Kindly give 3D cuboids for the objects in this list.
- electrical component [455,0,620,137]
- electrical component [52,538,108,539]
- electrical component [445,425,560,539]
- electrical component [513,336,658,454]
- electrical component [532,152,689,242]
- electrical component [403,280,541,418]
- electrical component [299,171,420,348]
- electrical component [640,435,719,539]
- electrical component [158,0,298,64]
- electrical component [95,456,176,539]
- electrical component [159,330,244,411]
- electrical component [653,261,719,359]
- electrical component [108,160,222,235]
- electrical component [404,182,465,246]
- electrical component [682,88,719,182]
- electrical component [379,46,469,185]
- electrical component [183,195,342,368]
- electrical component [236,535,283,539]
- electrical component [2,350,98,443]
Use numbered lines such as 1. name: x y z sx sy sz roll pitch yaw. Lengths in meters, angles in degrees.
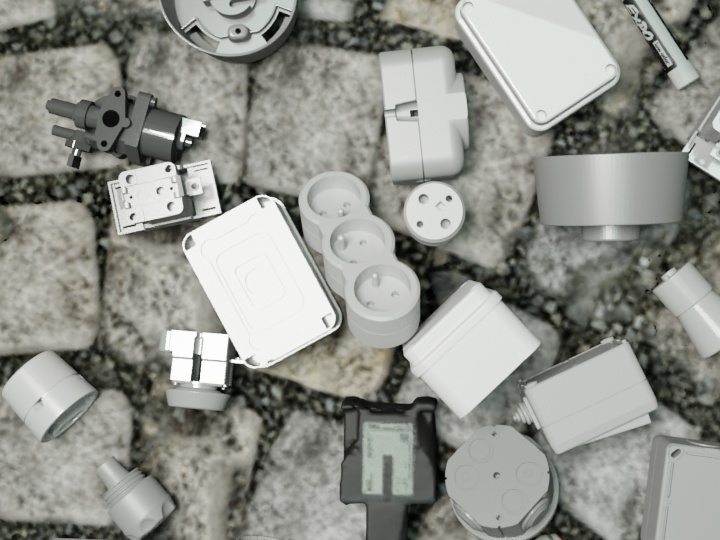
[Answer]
1. electrical component: 0.129 -0.163 0.790 0.078 0.057 0.113 -33 87 2
2. electrical component: -0.180 0.242 0.787 0.113 0.057 0.078 4 89 -9
3. electrical component: 0.102 0.154 0.776 0.080 0.051 0.080 -6 64 13
4. electrical component: 0.159 0.096 0.779 0.096 0.062 0.061 -26 87 3
5. electrical component: 0.177 -0.051 0.762 0.108 0.108 0.060 -2 95 3
6. electrical component: 0.075 0.052 0.760 0.078 0.113 0.057 -44 89 2
7. electrical component: 0.000 0.000 0.786 0.052 0.073 0.138 -21 57 -11
8. electrical component: 0.239 0.171 0.773 0.062 0.061 0.096 7 89 3
9. electrical component: -0.095 -0.203 0.801 0.099 0.064 0.099 0 89 3
10. electrical component: -0.172 0.169 0.807 0.043 0.043 0.062 -42 85 2
11. electrical component: -0.120 0.076 0.806 0.066 0.048 0.055 5 81 3
12. electrical component: 0.247 0.027 0.787 0.044 0.044 0.065 -40 82 2
13. electrical component: -0.149 -0.055 0.801 0.081 0.064 0.042 -13 87 4
14. electrical component: 0.055 -0.041 0.792 0.045 0.055 0.045 0 89 4
15. electrical component: 0.273 -0.107 0.776 0.042 0.064 0.081 32 91 3
16. electrical component: 0.049 -0.114 0.795 0.059 0.054 0.095 -6 88 3
17. electrical component: -0.071 0.009 0.798 0.078 0.057 0.113 -29 87 2
18. electrical component: -0.077 0.243 0.799 0.043 0.043 0.081 8 89 4
19. electrical component: -0.234 0.094 0.808 0.047 0.055 0.055 44 91 7
